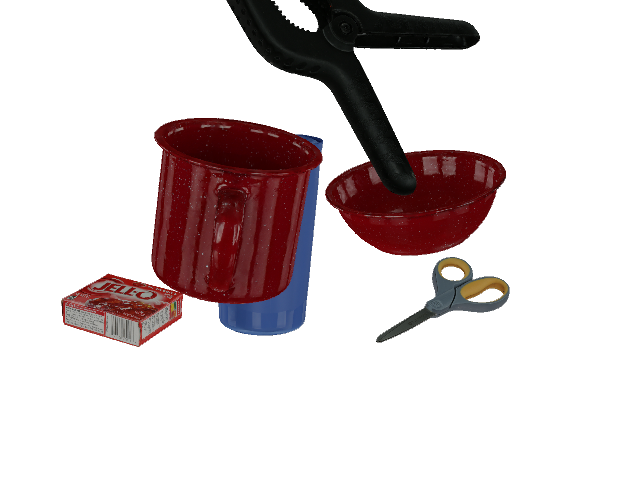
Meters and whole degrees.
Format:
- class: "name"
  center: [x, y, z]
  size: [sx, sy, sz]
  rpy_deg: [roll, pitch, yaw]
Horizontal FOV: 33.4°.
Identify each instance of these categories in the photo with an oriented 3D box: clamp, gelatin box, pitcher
- class: "clamp"
  center: [0.012, -0.136, 0.775]
  size: [0.209, 0.164, 0.036]
  rpy_deg: [26, -29, -16]
- class: "gelatin box"
  center: [-0.186, 0.063, 1.003]
  size: [0.089, 0.030, 0.073]
  rpy_deg: [14, 23, 23]
- class: "pitcher"
  center: [-0.068, -0.010, 1.299]
  size: [0.145, 0.243, 0.148]
  rpy_deg: [12, 16, 39]

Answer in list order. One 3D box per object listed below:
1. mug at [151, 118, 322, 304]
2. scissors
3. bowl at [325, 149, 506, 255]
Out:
- class: "mug"
  center: [-0.050, -0.012, 0.589]
  size: [0.093, 0.081, 0.117]
  rpy_deg: [7, 22, -7]
- class: "scissors"
  center: [0.118, 0.061, 1.162]
  size: [0.201, 0.016, 0.096]
  rpy_deg: [-11, 41, -32]
- class: "bowl"
  center: [0.088, -0.030, 0.960]
  size: [0.162, 0.055, 0.162]
  rpy_deg: [-9, 22, 3]
